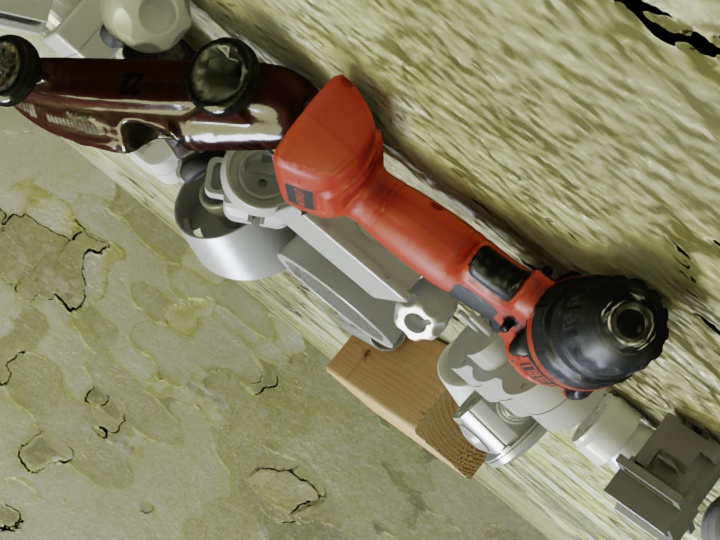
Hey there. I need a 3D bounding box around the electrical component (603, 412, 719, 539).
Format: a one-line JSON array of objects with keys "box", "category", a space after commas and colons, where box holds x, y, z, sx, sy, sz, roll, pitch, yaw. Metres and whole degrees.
[{"box": [0.180, 0.120, 0.623, 0.042, 0.063, 0.081, 33, 171, 31], "category": "electrical component"}]

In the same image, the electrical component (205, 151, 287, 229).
[{"box": [-0.066, -0.061, 0.733, 0.078, 0.058, 0.057, 10, 171, -6], "category": "electrical component"}]

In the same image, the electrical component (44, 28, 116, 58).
[{"box": [-0.212, -0.177, 0.833, 0.040, 0.040, 0.078, 35, 172, 26], "category": "electrical component"}]

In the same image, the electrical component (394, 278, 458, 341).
[{"box": [0.047, 0.018, 0.689, 0.035, 0.061, 0.035, 15, 127, 21], "category": "electrical component"}]

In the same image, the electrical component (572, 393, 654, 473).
[{"box": [0.171, 0.112, 0.690, 0.055, 0.045, 0.045, 39, 173, 4], "category": "electrical component"}]

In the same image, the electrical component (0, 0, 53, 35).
[{"box": [-0.182, -0.172, 0.535, 0.061, 0.096, 0.062, 33, -160, 37], "category": "electrical component"}]

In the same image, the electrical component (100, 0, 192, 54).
[{"box": [-0.120, -0.142, 0.582, 0.043, 0.043, 0.062, 44, 172, -35], "category": "electrical component"}]

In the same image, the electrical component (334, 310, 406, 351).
[{"box": [0.001, 0.042, 1.092, 0.079, 0.044, 0.077, 42, 172, -25], "category": "electrical component"}]

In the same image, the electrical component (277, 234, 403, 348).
[{"box": [0.000, 0.000, 0.785, 0.108, 0.060, 0.108, 38, 172, 6], "category": "electrical component"}]

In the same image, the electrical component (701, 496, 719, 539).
[{"box": [0.264, 0.184, 0.636, 0.138, 0.052, 0.073, 37, 173, 12], "category": "electrical component"}]

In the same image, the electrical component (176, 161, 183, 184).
[{"box": [-0.127, -0.083, 0.940, 0.047, 0.055, 0.055, 48, 169, -33], "category": "electrical component"}]

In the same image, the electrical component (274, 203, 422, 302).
[{"box": [0.001, -0.027, 0.663, 0.100, 0.048, 0.100, 40, 173, -9], "category": "electrical component"}]

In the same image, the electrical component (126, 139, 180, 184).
[{"box": [-0.198, -0.127, 1.012, 0.095, 0.053, 0.059, 37, 172, 18], "category": "electrical component"}]

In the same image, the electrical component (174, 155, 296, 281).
[{"box": [-0.090, -0.045, 0.828, 0.099, 0.099, 0.064, 33, 164, 41], "category": "electrical component"}]

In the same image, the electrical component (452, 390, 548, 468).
[{"box": [0.111, 0.103, 0.795, 0.051, 0.080, 0.080, 44, 173, 2], "category": "electrical component"}]

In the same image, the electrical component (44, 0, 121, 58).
[{"box": [-0.200, -0.178, 0.741, 0.076, 0.047, 0.083, 42, 172, -22], "category": "electrical component"}]

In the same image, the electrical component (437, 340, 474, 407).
[{"box": [0.094, 0.084, 0.865, 0.055, 0.055, 0.047, 31, 166, 46], "category": "electrical component"}]

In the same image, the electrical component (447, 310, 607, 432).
[{"box": [0.091, 0.050, 0.677, 0.074, 0.052, 0.138, 42, 172, -17], "category": "electrical component"}]
